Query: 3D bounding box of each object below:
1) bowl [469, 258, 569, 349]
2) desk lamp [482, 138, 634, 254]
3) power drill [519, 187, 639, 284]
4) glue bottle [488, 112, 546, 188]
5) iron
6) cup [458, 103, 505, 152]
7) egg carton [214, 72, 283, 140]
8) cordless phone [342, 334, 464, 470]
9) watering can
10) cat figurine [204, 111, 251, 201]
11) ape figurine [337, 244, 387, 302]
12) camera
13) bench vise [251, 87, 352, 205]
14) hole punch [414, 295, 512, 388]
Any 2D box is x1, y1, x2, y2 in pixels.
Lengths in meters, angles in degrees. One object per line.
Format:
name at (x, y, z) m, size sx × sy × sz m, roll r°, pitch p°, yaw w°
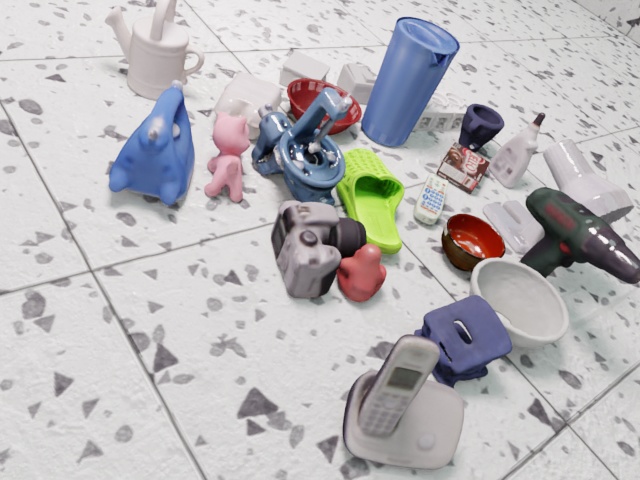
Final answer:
bowl at (0.305, 0.112, 0.917) m, size 0.168 × 0.074 × 0.167 m, roll 14°, pitch 43°, yaw -12°
desk lamp at (0.435, -0.065, 1.056) m, size 0.118 × 0.213 × 0.202 m, roll -9°, pitch 51°, yaw -32°
power drill at (0.394, 0.034, 0.939) m, size 0.076 × 0.208 × 0.229 m, roll -2°, pitch 48°, yaw -27°
glue bottle at (0.429, -0.198, 1.221) m, size 0.037 × 0.173 × 0.078 m, roll -7°, pitch 50°, yaw -31°
iron at (-0.246, -0.176, 0.901) m, size 0.119 × 0.141 × 0.258 m, roll 14°, pitch 43°, yaw -12°
cup at (0.347, -0.241, 1.285) m, size 0.091 × 0.095 × 0.118 m, roll 38°, pitch 43°, yaw 15°
egg carton at (-0.135, -0.259, 1.093) m, size 0.107 × 0.069 × 0.150 m, roll 21°, pitch 42°, yaw -4°
cordless phone at (0.116, 0.186, 0.668) m, size 0.148 × 0.185 × 0.094 m, roll 12°, pitch 43°, yaw -13°
watering can at (-0.295, -0.361, 1.028) m, size 0.173 × 0.194 × 0.100 m, roll 2°, pitch 46°, yaw -23°
cat figurine at (-0.146, -0.147, 0.937) m, size 0.067 × 0.117 × 0.127 m, roll 8°, pitch 44°, yaw -18°
ape figurine at (0.067, 0.042, 0.863) m, size 0.078 × 0.092 × 0.076 m, roll 23°, pitch 41°, yaw -2°
camera at (0.008, 0.003, 0.868) m, size 0.137 × 0.101 × 0.143 m, roll 2°, pitch 46°, yaw -24°
bench vise at (-0.035, -0.170, 0.936) m, size 0.207 × 0.219 × 0.122 m, roll 35°, pitch 42°, yaw 11°
hole punch at (0.205, 0.144, 0.824) m, size 0.101 × 0.091 × 0.108 m, roll -4°, pitch 49°, yaw -28°
